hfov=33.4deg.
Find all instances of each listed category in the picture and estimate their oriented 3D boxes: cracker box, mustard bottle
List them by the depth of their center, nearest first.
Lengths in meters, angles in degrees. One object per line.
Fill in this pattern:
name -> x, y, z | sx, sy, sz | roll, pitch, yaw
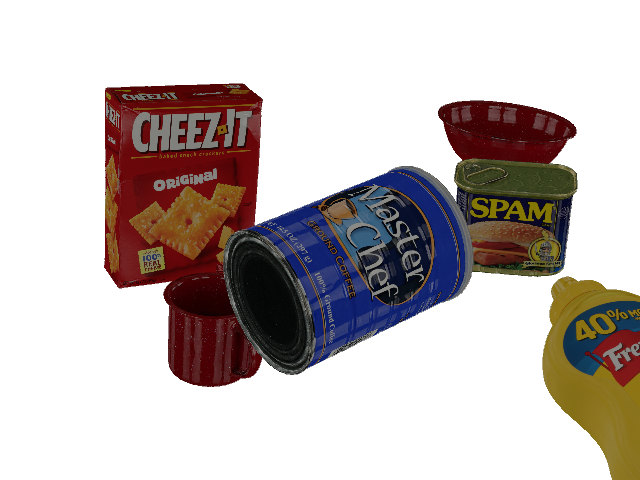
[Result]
mustard bottle -> 0.184, 0.081, 0.619 | 0.096, 0.058, 0.192 | -13, 35, -11
cracker box -> -0.154, -0.062, 1.193 | 0.164, 0.214, 0.072 | -6, 25, -26

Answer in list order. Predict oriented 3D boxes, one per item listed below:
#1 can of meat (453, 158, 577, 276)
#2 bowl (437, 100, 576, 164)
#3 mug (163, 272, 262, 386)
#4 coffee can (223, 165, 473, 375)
can of meat -> 0.164, -0.019, 0.916 | 0.102, 0.084, 0.057 | 5, 31, 9
bowl -> 0.214, -0.117, 1.251 | 0.162, 0.055, 0.162 | 5, 23, -2
mug -> -0.097, 0.092, 1.025 | 0.117, 0.081, 0.093 | 26, 32, 37
coffee can -> 0.019, 0.018, 0.733 | 0.140, 0.103, 0.103 | -23, 12, -30
